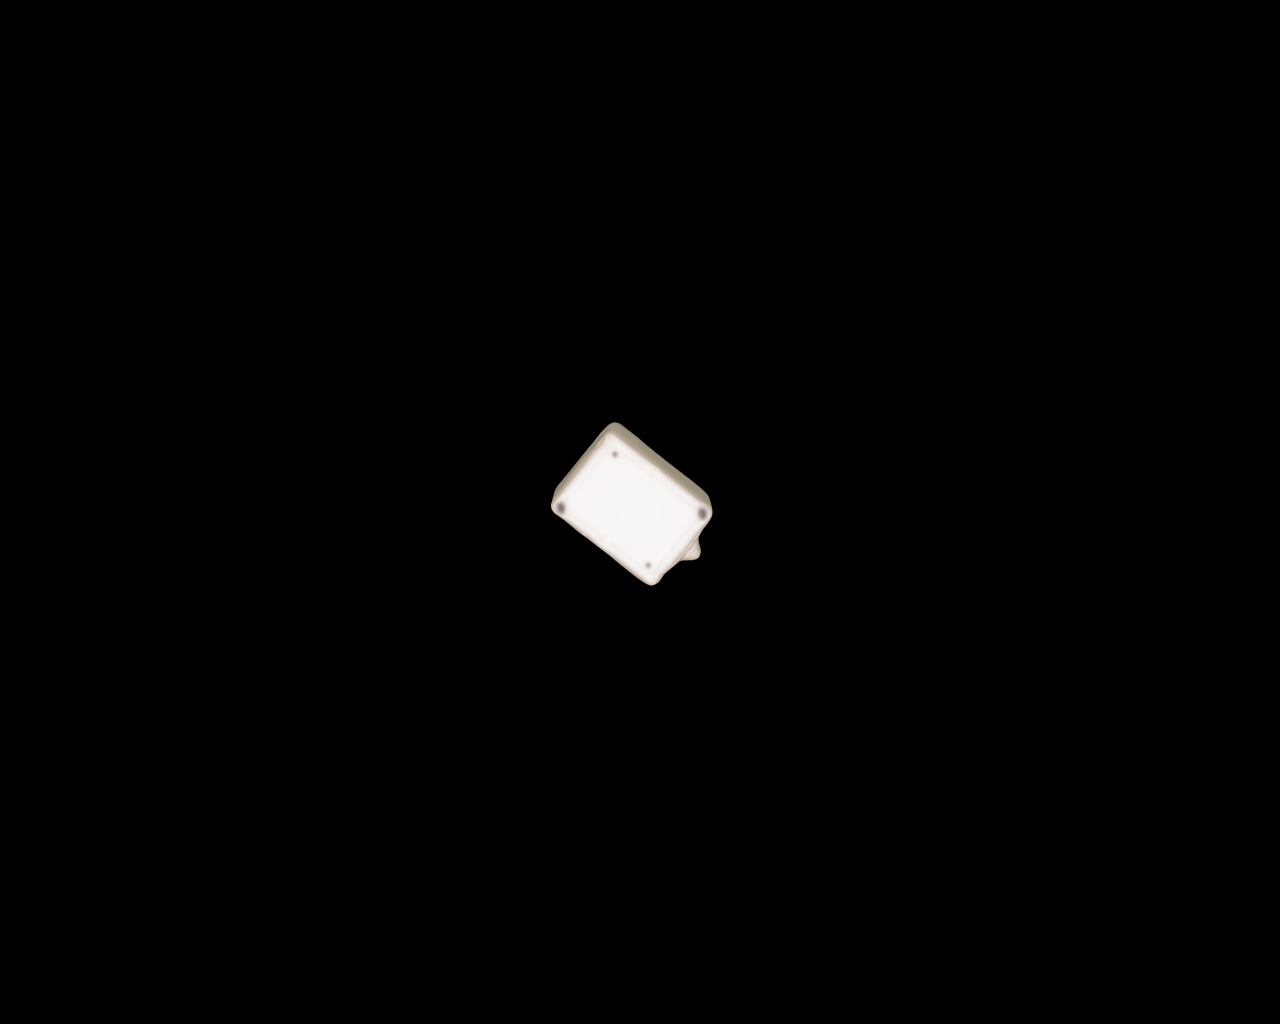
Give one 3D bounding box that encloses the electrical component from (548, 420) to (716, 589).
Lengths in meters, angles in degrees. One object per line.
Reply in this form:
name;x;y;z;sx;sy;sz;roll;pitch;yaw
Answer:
electrical component;0.001;-0.003;0.650;0.096;0.061;0.061;38;9;-7
